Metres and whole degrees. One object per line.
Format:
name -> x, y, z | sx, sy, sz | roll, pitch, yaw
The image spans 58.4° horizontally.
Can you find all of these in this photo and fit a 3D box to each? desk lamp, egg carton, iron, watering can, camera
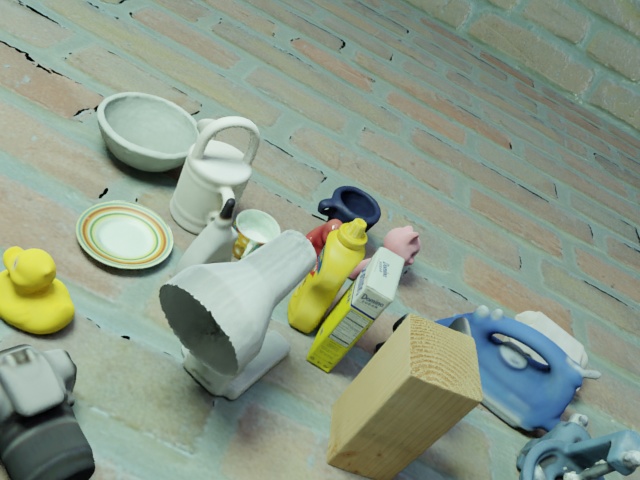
desk lamp -> -0.094, 0.089, 0.670 | 0.118, 0.213, 0.204 | 41, 38, 13
egg carton -> 0.396, 0.195, 1.004 | 0.150, 0.069, 0.107 | 39, 38, 10
iron -> 0.294, 0.178, 0.895 | 0.258, 0.141, 0.119 | 36, 38, 7
watering can -> -0.158, -0.112, 0.867 | 0.101, 0.194, 0.172 | -19, 59, -45
camera -> -0.282, 0.178, 0.533 | 0.144, 0.100, 0.136 | -18, 59, -45

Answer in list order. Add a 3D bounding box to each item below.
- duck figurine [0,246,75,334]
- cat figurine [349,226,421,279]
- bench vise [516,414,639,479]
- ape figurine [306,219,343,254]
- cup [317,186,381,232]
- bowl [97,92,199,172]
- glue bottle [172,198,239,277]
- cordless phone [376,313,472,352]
duck figurine -> -0.326, 0.051, 0.658 | 0.104, 0.086, 0.078 | 38, 38, 9
cat figurine -> 0.120, 0.024, 0.968 | 0.128, 0.117, 0.067 | -21, 60, -46
bench vise -> 0.325, 0.280, 0.737 | 0.121, 0.219, 0.207 | 28, 37, -4
ape figurine -> 0.009, 0.003, 0.936 | 0.078, 0.092, 0.076 | 18, 39, -16
cup -> 0.036, -0.033, 0.993 | 0.118, 0.095, 0.091 | 2, 46, -33
bowl -> -0.283, -0.165, 0.939 | 0.168, 0.074, 0.167 | 19, 39, -16
glue bottle -> -0.142, 0.009, 0.759 | 0.078, 0.173, 0.037 | -20, 60, -46
cordless phone -> 0.156, 0.150, 0.795 | 0.094, 0.185, 0.147 | 19, 39, -16
